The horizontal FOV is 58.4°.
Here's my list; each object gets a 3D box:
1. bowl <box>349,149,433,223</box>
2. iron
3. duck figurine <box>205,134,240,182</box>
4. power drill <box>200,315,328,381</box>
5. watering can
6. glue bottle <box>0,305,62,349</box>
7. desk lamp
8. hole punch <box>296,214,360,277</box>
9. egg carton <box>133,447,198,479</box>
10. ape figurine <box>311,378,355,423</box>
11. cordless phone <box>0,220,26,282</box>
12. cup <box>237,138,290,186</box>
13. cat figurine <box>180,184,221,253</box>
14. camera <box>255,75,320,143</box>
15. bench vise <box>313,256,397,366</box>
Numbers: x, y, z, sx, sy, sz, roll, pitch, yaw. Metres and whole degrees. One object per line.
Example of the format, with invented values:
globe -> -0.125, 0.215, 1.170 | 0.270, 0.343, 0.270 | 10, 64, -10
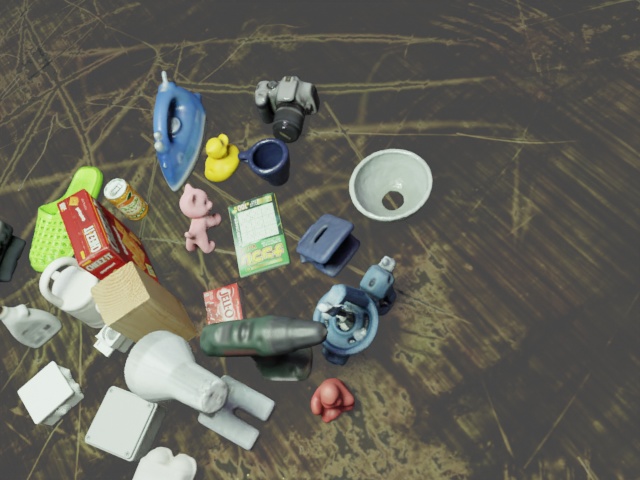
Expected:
bowl -> 0.147, -0.099, 1.166 | 0.167, 0.075, 0.167 | -5, 63, 11
iron -> -0.345, -0.256, 1.322 | 0.118, 0.142, 0.258 | -6, 63, 11
duck figurine -> -0.231, -0.190, 1.294 | 0.077, 0.086, 0.105 | 19, 69, 21
power drill -> -0.080, 0.186, 0.999 | 0.229, 0.209, 0.075 | -3, 63, 12
watering can -> -0.474, 0.100, 1.143 | 0.172, 0.194, 0.101 | 2, 64, 14
glue bottle -> -0.602, 0.163, 1.153 | 0.078, 0.173, 0.037 | -41, 62, -9
desk lamp -> -0.205, 0.257, 0.989 | 0.202, 0.214, 0.118 | 21, 70, 22
hole punch -> 0.010, 0.004, 1.137 | 0.100, 0.091, 0.109 | 32, 75, 25
egg carton -> -0.279, 0.444, 0.995 | 0.107, 0.069, 0.150 | 10, 67, 18
ape figurine -> 0.020, 0.275, 0.998 | 0.077, 0.092, 0.076 | 4, 65, 15
cordless phone -> -0.757, 0.009, 1.260 | 0.094, 0.185, 0.147 | -3, 63, 12
cup -> -0.114, -0.160, 1.247 | 0.117, 0.095, 0.092 | 4, 65, 15
cat figurine -> -0.263, -0.051, 1.214 | 0.067, 0.118, 0.128 | 0, 64, 13
camera -> -0.084, -0.299, 1.306 | 0.143, 0.101, 0.137 | 3, 65, 15
bench vise -> 0.053, 0.102, 1.004 | 0.121, 0.220, 0.207 | 13, 67, 19
